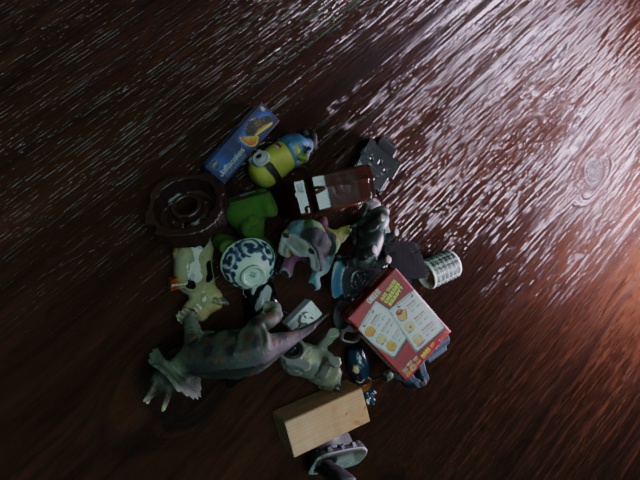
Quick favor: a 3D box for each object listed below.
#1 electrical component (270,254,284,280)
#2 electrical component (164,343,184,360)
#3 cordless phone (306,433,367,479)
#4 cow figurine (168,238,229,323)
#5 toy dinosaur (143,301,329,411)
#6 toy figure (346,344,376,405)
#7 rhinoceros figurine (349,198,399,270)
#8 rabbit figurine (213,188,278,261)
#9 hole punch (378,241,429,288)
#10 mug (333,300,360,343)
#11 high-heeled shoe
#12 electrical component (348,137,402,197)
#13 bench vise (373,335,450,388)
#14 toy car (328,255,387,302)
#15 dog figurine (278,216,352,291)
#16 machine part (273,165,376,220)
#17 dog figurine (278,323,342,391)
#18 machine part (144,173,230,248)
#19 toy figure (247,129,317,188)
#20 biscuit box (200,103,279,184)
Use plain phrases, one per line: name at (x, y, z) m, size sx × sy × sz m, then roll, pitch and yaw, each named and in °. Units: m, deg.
electrical component at (-0.093, 0.045, 1.255) m, size 0.021 × 0.063 × 0.094 m, roll 27°, pitch 64°, yaw -17°
electrical component at (-0.300, 0.272, 1.181) m, size 0.102 × 0.045 × 0.078 m, roll -33°, pitch 76°, yaw -23°
cordless phone at (0.060, 0.529, 1.272) m, size 0.146 × 0.184 × 0.088 m, roll -1°, pitch 87°, yaw -24°
cow figurine at (-0.265, 0.082, 1.171) m, size 0.127 × 0.085 × 0.194 m, roll 0°, pitch 91°, yaw -18°
toy dinosaur at (-0.177, 0.225, 1.081) m, size 0.405 × 0.192 × 0.131 m, roll -11°, pitch 127°, yaw 2°
toy figure at (0.105, 0.342, 1.355) m, size 0.064 × 0.058 × 0.154 m, roll -16°, pitch 97°, yaw -36°
rhinoceros figurine at (0.120, -0.016, 1.252) m, size 0.073 × 0.112 × 0.190 m, roll 32°, pitch 56°, yaw -32°
rabbit figurine at (-0.156, -0.013, 1.197) m, size 0.159 × 0.121 × 0.170 m, roll -21°, pitch 105°, yaw -17°
hole punch at (0.203, 0.067, 1.387) m, size 0.142 × 0.092 × 0.116 m, roll -2°, pitch 58°, yaw -20°
mug at (0.096, 0.205, 1.338) m, size 0.107 × 0.081 × 0.109 m, roll 16°, pitch 85°, yaw -32°
high-heeled shoe at (-0.173, 0.199, 1.217) m, size 0.145 × 0.086 × 0.249 m, roll 41°, pitch 71°, yaw -16°
electrical component at (0.136, -0.191, 1.357) m, size 0.115 × 0.058 × 0.134 m, roll 34°, pitch 78°, yaw -23°
bench vise at (0.216, 0.247, 1.371) m, size 0.224 × 0.129 × 0.240 m, roll -27°, pitch 91°, yaw -16°
toy car at (0.082, 0.085, 1.312) m, size 0.161 × 0.103 × 0.109 m, roll -2°, pitch 101°, yaw -27°
dog figurine at (-0.003, -0.004, 1.227) m, size 0.219 × 0.109 × 0.191 m, roll -53°, pitch 154°, yaw -46°
machine part at (0.010, -0.106, 1.221) m, size 0.201 × 0.201 × 0.087 m, roll -13°, pitch 94°, yaw -24°
dog figurine at (-0.029, 0.296, 1.256) m, size 0.172 × 0.190 × 0.121 m, roll 9°, pitch 49°, yaw 3°
machine part at (-0.274, -0.062, 1.120) m, size 0.179 × 0.180 × 0.056 m, roll -40°, pitch 149°, yaw -18°
toy figure at (-0.085, -0.190, 1.244) m, size 0.180 × 0.082 × 0.089 m, roll -32°, pitch 101°, yaw -23°
biscuit box at (-0.181, -0.215, 1.210) m, size 0.062 × 0.059 × 0.202 m, roll 43°, pitch 75°, yaw -19°
